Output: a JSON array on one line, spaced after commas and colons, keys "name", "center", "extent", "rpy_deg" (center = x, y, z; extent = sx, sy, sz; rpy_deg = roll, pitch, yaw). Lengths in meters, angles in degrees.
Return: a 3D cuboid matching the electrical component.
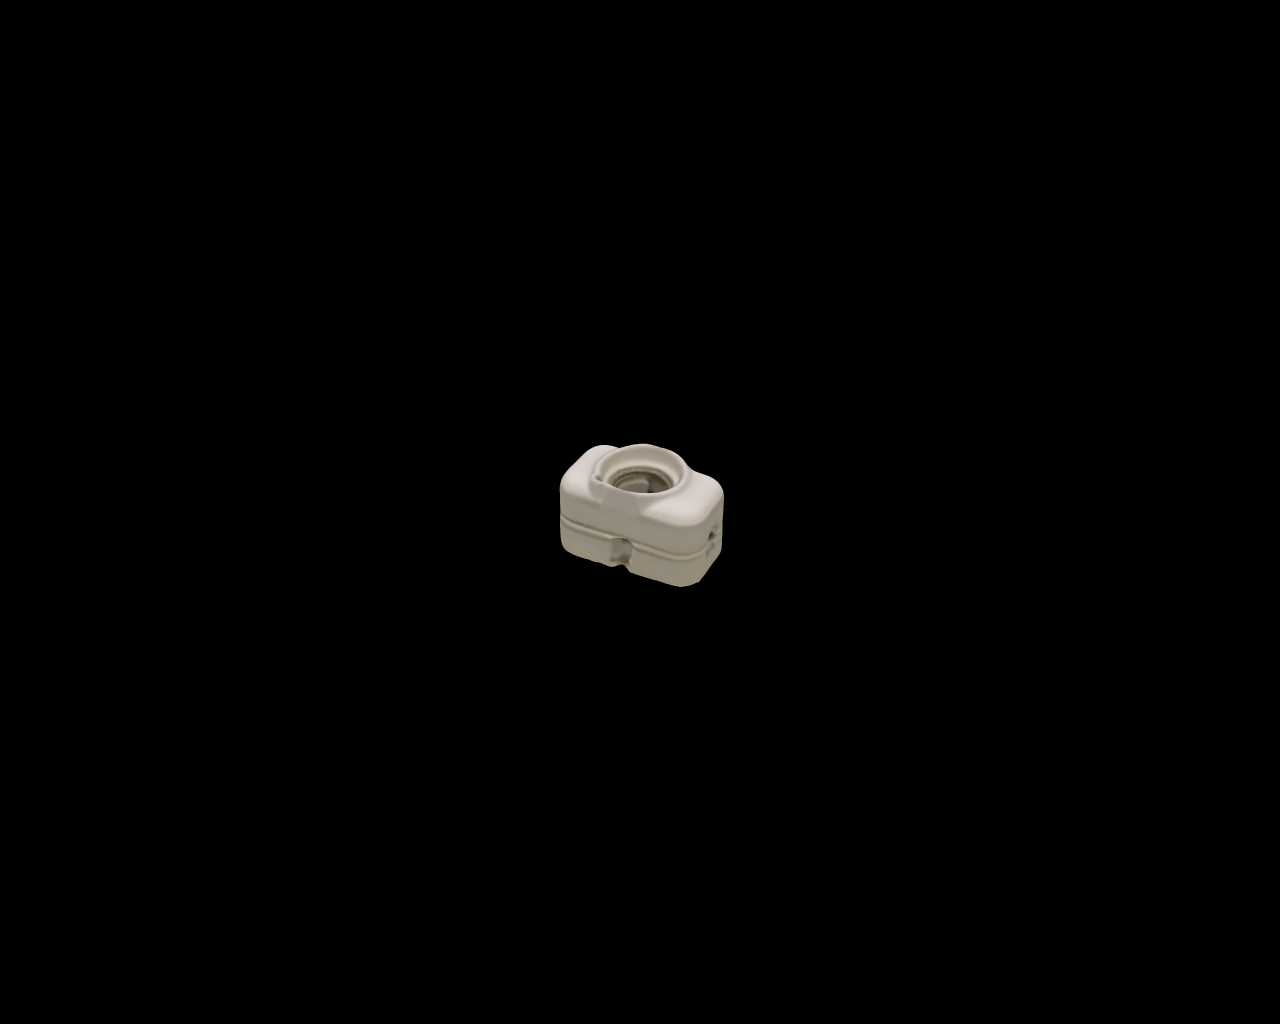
[{"name": "electrical component", "center": [0.001, -0.003, 0.650], "extent": [0.095, 0.059, 0.054], "rpy_deg": [17, 40, 22]}]
